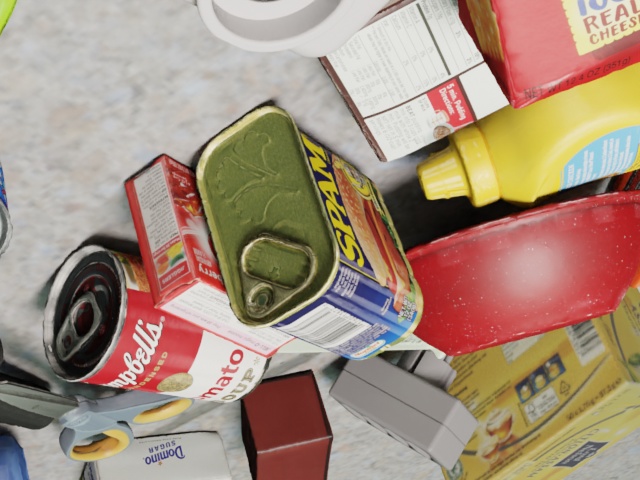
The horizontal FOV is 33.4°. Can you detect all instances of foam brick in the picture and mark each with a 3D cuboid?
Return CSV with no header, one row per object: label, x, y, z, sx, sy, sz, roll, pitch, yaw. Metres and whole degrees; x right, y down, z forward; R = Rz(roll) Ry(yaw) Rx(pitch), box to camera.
foam brick,-0.024,0.132,0.720,0.051,0.053,0.078,-11,145,-11

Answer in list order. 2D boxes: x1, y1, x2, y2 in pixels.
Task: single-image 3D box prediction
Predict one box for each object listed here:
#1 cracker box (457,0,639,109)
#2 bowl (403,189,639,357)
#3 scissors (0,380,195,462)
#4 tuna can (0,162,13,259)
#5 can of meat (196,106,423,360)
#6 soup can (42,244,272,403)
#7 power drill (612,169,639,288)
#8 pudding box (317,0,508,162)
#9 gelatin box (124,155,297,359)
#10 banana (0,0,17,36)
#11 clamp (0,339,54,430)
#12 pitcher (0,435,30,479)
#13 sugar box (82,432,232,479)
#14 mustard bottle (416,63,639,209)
cracker box,0.107,-0.160,0.310,0.164,0.072,0.213,-20,136,2
bowl,0.105,0.024,0.570,0.162,0.055,0.162,-15,171,-3
scissors,-0.121,0.091,0.609,0.096,0.016,0.202,-24,161,-13
tuna can,-0.176,-0.014,0.451,0.086,0.034,0.086,-13,146,-9
can of meat,-0.003,0.001,0.495,0.057,0.102,0.083,-32,147,21
soup can,-0.082,0.046,0.553,0.102,0.068,0.069,18,133,-43
power drill,0.264,-0.026,0.628,0.187,0.057,0.184,-12,144,-14
pudding box,0.057,-0.090,0.449,0.113,0.039,0.090,-27,143,8
gelatin box,-0.048,0.009,0.510,0.030,0.073,0.089,-34,144,20
banana,-0.204,-0.054,0.382,0.197,0.037,0.070,-11,125,-15
clamp,-0.199,0.070,0.533,0.164,0.036,0.210,-3,157,-27
pitcher,-0.286,0.203,0.623,0.242,0.145,0.149,-11,152,-16
sugar box,-0.132,0.202,0.777,0.093,0.048,0.176,-1,139,-25
mustard bottle,0.139,-0.059,0.513,0.191,0.058,0.096,-20,167,2
